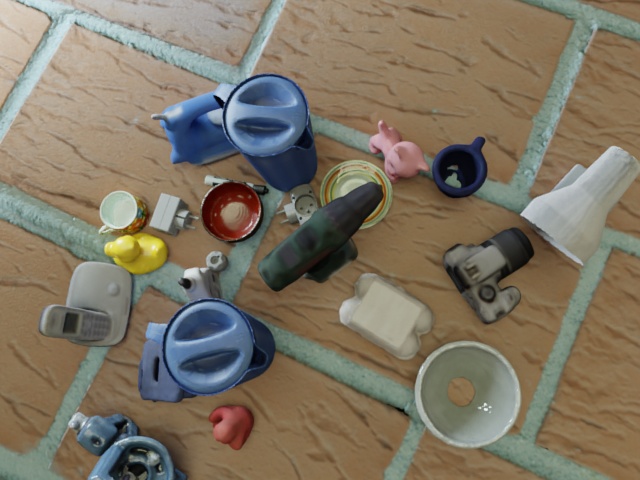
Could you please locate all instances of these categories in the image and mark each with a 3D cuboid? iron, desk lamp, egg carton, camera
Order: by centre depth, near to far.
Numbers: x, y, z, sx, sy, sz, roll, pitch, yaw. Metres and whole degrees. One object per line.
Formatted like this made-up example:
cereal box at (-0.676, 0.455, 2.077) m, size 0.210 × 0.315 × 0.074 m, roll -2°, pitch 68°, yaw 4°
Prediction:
desk lamp at (0.410, -0.055, 0.909) m, size 0.118 × 0.213 × 0.203 m, roll 41°, pitch 85°, yaw 12°
camera at (0.296, 0.049, 0.957) m, size 0.137 × 0.101 × 0.143 m, roll -32°, pitch 77°, yaw -1°
egg carton at (0.114, 0.128, 0.974) m, size 0.150 × 0.069 × 0.107 m, roll 30°, pitch 83°, yaw 11°
iron at (-0.172, -0.234, 1.038) m, size 0.258 × 0.141 × 0.118 m, roll -20°, pitch 77°, yaw 1°

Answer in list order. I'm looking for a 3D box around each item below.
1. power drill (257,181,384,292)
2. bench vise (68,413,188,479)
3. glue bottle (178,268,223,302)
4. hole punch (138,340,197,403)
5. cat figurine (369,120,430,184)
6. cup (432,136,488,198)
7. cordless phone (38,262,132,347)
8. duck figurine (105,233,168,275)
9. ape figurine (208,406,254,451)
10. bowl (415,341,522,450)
power drill at (0.009, 0.003, 0.938) m, size 0.229 × 0.208 × 0.075 m, roll -38°, pitch 77°, yaw -3°
bench vise at (-0.326, 0.357, 0.891) m, size 0.207 × 0.220 × 0.121 m, roll 17°, pitch 81°, yaw 9°
glue bottle at (-0.205, 0.079, 0.961) m, size 0.037 × 0.173 × 0.078 m, roll -13°, pitch 77°, yaw 3°
hole punch at (-0.263, 0.225, 0.979) m, size 0.101 × 0.091 × 0.109 m, roll 0°, pitch 78°, yaw 6°
cat figurine at (0.137, -0.155, 1.005) m, size 0.067 × 0.118 × 0.127 m, roll -30°, pitch 77°, yaw -1°
cup at (0.245, -0.121, 0.999) m, size 0.091 × 0.095 × 0.118 m, roll 34°, pitch 83°, yaw 11°
cordless phone at (-0.398, 0.105, 0.968) m, size 0.094 × 0.185 × 0.147 m, roll 1°, pitch 78°, yaw 6°
duck figurine at (-0.334, 0.019, 1.030) m, size 0.104 × 0.086 × 0.077 m, roll 0°, pitch 78°, yaw 6°
ape figurine at (-0.151, 0.312, 0.950) m, size 0.076 × 0.092 × 0.078 m, roll -22°, pitch 77°, yaw 1°
bowl at (0.236, 0.249, 0.935) m, size 0.167 × 0.075 × 0.167 m, roll -1°, pitch 78°, yaw 5°
